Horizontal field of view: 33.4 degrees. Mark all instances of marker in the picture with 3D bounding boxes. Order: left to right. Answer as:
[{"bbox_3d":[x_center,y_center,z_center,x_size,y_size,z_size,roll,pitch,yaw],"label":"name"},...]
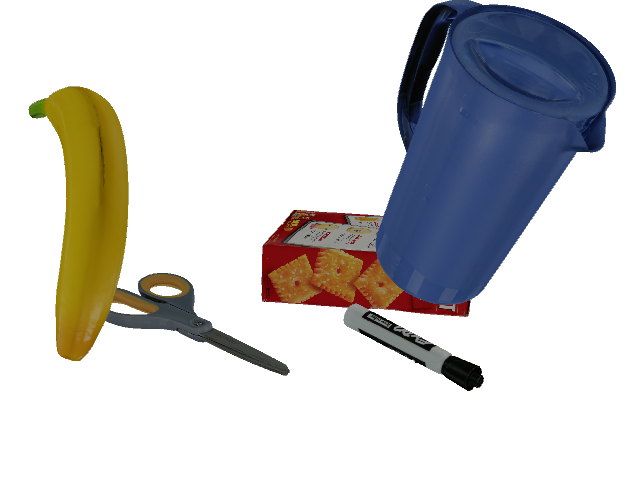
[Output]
[{"bbox_3d":[0.066,0.076,0.767,0.121,0.020,0.020,26,17,38],"label":"marker"}]

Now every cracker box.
[{"bbox_3d":[0.057,0.023,1.145,0.214,0.072,0.164,5,15,9],"label":"cracker box"}]

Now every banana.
[{"bbox_3d":[-0.139,-0.027,0.632,0.037,0.198,0.070,12,-43,-33],"label":"banana"}]

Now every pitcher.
[{"bbox_3d":[0.123,-0.068,0.879,0.145,0.149,0.243,17,-45,-5],"label":"pitcher"}]

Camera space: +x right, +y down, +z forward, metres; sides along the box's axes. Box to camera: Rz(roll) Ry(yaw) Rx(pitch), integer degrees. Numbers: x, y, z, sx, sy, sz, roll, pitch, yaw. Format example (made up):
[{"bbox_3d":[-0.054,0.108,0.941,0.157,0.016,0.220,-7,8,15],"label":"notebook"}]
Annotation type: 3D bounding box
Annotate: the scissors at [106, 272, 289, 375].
[{"bbox_3d":[-0.095,0.063,0.876,0.202,0.016,0.096,13,26,22],"label":"scissors"}]
